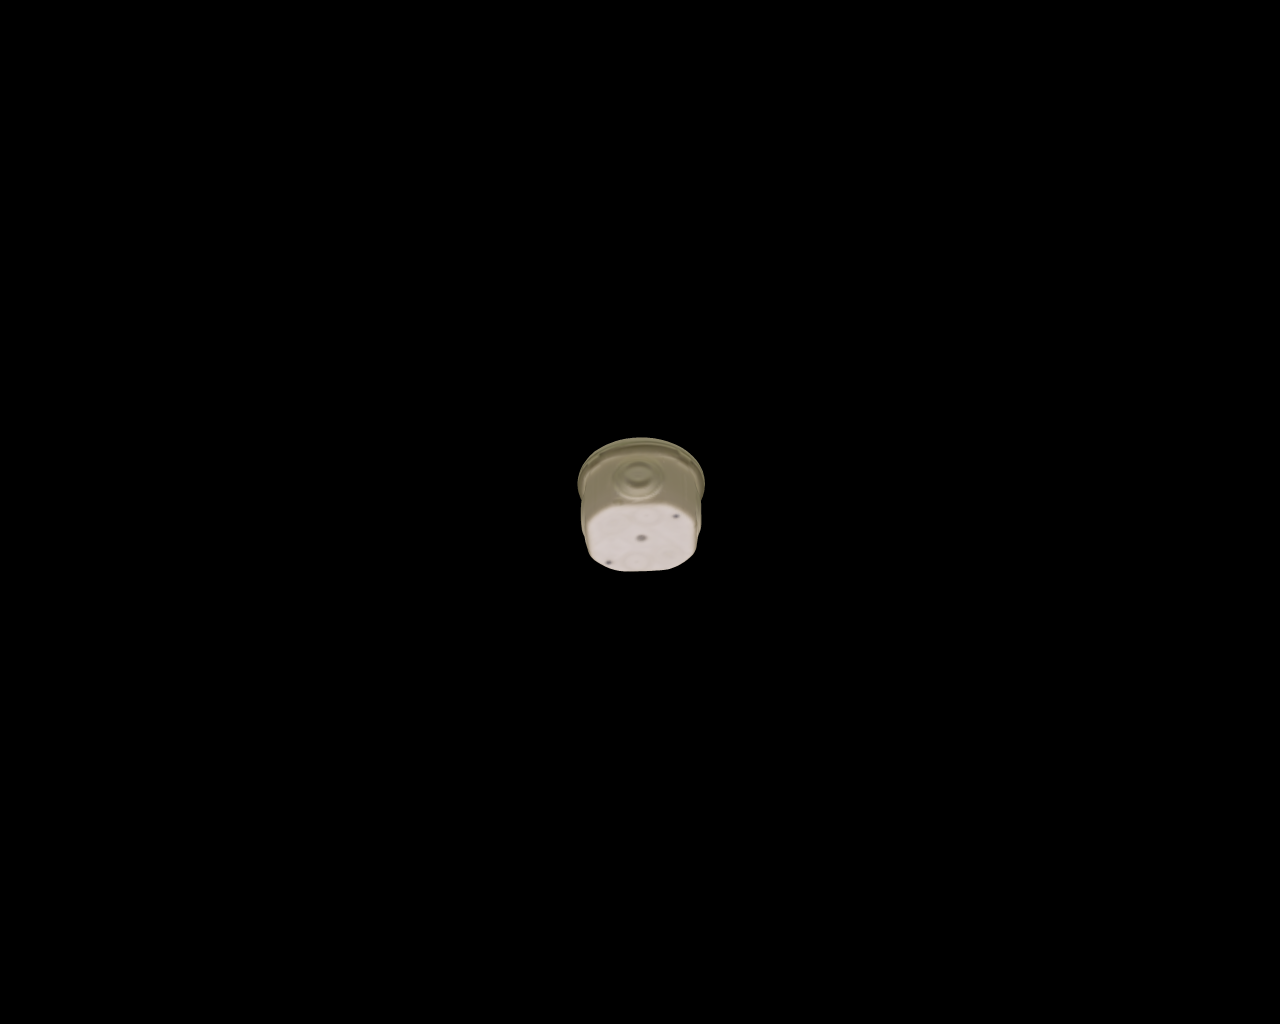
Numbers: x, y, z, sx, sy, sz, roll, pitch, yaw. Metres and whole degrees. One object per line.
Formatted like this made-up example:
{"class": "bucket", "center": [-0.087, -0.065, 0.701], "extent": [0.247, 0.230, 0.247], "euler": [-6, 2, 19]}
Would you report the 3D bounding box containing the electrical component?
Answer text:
{"class": "electrical component", "center": [0.001, -0.003, 0.650], "extent": [0.080, 0.051, 0.080], "euler": [0, -40, 0]}
